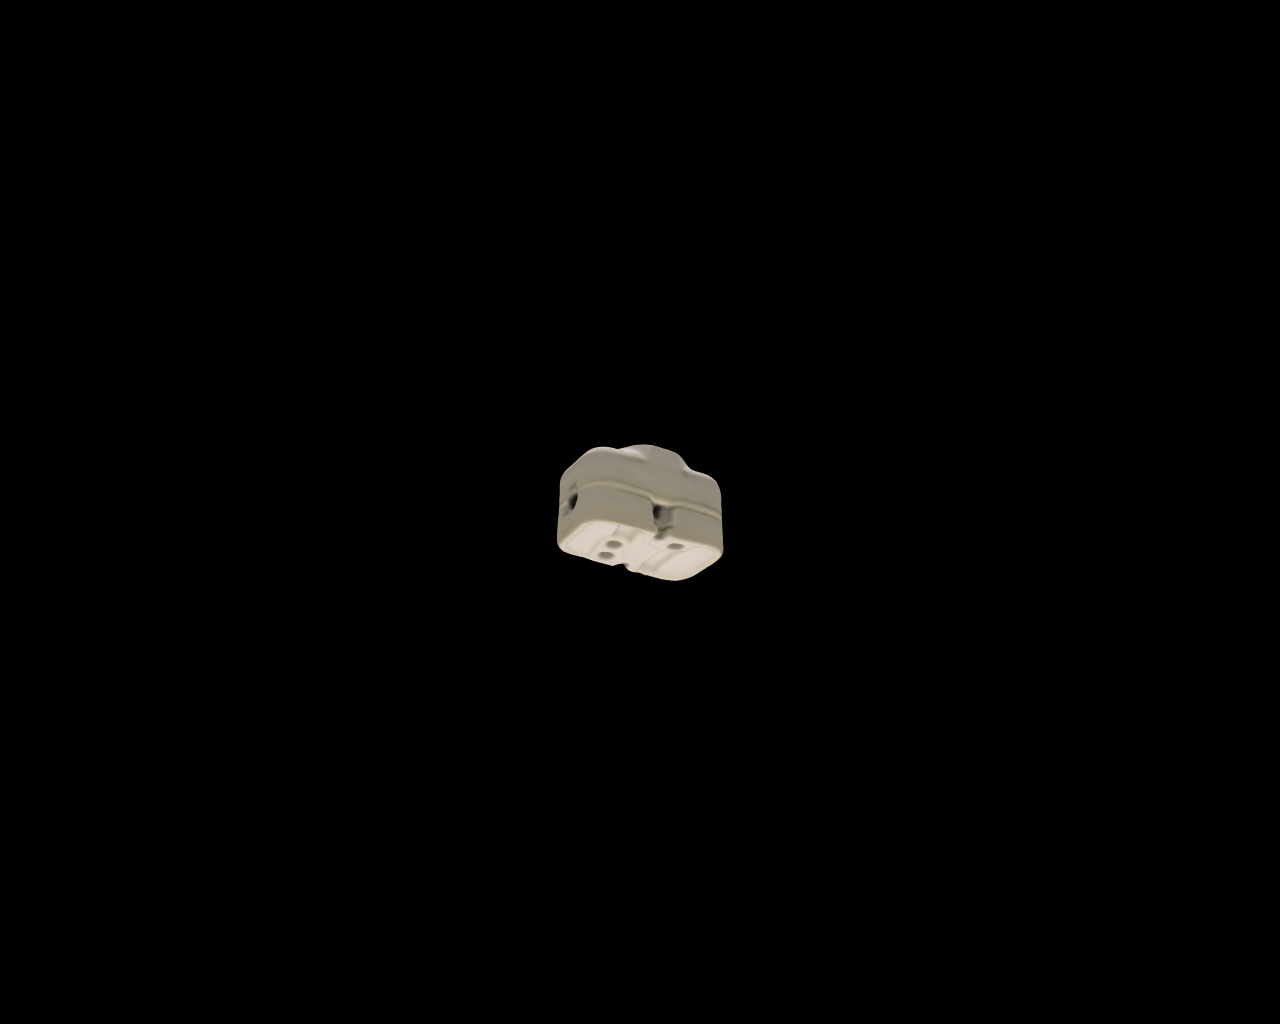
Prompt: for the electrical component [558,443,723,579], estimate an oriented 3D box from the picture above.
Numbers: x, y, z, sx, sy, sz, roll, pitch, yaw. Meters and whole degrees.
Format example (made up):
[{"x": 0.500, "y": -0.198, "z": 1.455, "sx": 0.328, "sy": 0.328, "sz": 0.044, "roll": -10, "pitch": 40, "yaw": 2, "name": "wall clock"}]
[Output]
[{"x": 0.001, "y": -0.003, "z": 0.650, "sx": 0.095, "sy": 0.059, "sz": 0.053, "roll": 15, "pitch": -32, "yaw": -27, "name": "electrical component"}]
